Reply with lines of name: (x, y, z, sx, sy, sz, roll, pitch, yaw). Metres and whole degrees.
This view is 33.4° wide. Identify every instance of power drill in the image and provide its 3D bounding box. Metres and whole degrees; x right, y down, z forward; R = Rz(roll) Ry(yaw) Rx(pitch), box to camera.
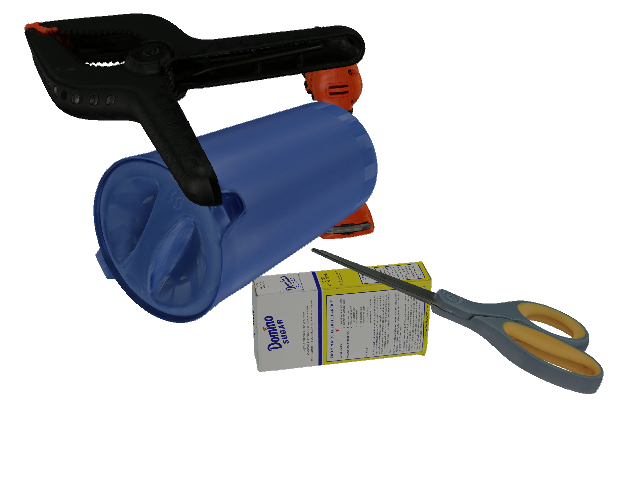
power drill: (0.011, -0.109, 1.054, 0.057, 0.188, 0.184, -8, 24, -1)

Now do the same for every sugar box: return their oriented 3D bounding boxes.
sugar box: (0.020, 0.076, 1.073, 0.176, 0.093, 0.048, -3, 28, -7)

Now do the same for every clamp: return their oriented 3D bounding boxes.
clamp: (-0.088, -0.103, 0.644, 0.210, 0.036, 0.164, 24, 50, 31)

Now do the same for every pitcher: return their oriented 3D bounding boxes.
pitcher: (-0.066, -0.034, 0.894, 0.149, 0.145, 0.242, 28, 34, 26)

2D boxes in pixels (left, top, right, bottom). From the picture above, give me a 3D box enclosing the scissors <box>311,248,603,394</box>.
scissors: (0.098, 0.041, 0.714, 0.202, 0.016, 0.096, 29, 25, 17)
